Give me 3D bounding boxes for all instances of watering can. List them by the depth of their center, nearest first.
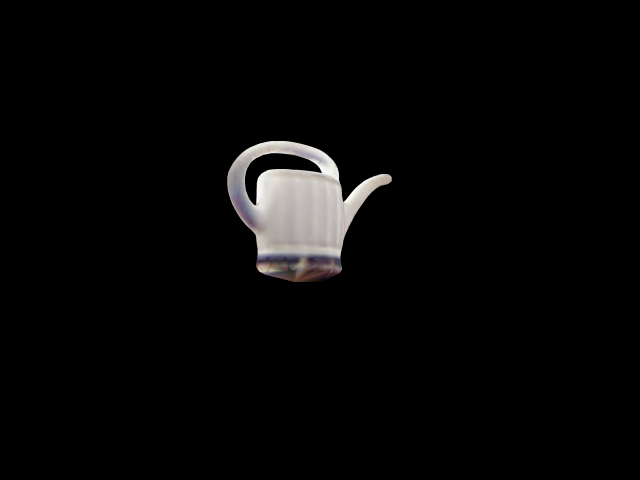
[{"bbox_3d":[0.003,-0.043,0.850,0.347,0.226,0.103,6,-10,-39],"label":"watering can"}]
